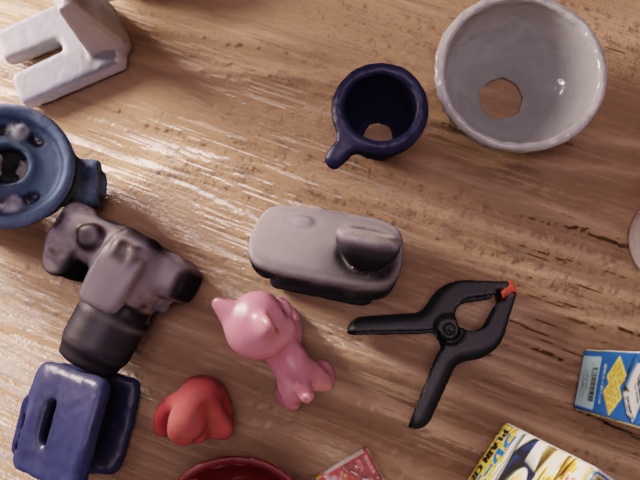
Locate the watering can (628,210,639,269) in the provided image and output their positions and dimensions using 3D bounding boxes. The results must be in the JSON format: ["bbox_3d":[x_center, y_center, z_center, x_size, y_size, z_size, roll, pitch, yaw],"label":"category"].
[{"bbox_3d":[0.361,-0.021,0.498,0.101,0.194,0.173,-23,80,-2],"label":"watering can"}]

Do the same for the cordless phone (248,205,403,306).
[{"bbox_3d":[0.005,0.002,0.513,0.147,0.185,0.094,7,80,4],"label":"cordless phone"}]

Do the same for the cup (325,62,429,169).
[{"bbox_3d":[0.050,-0.107,0.576,0.091,0.095,0.118,41,84,8],"label":"cup"}]

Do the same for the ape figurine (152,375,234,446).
[{"bbox_3d":[-0.119,0.167,0.536,0.077,0.092,0.076,23,82,6],"label":"ape figurine"}]

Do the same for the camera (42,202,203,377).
[{"bbox_3d":[-0.210,0.051,0.555,0.143,0.101,0.137,26,82,7],"label":"camera"}]

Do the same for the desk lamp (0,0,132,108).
[{"bbox_3d":[-0.256,-0.242,0.551,0.203,0.213,0.118,-26,80,-2],"label":"desk lamp"}]

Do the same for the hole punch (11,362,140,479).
[{"bbox_3d":[-0.239,0.175,0.540,0.101,0.091,0.109,11,81,4],"label":"hole punch"}]

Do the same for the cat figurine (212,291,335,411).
[{"bbox_3d":[-0.042,0.098,0.532,0.067,0.118,0.128,-34,80,-3],"label":"cat figurine"}]

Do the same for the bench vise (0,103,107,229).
[{"bbox_3d":[-0.330,-0.061,0.519,0.207,0.220,0.121,-18,80,-1],"label":"bench vise"}]

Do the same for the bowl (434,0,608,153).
[{"bbox_3d":[0.197,-0.160,0.589,0.167,0.075,0.167,0,80,2],"label":"bowl"}]
